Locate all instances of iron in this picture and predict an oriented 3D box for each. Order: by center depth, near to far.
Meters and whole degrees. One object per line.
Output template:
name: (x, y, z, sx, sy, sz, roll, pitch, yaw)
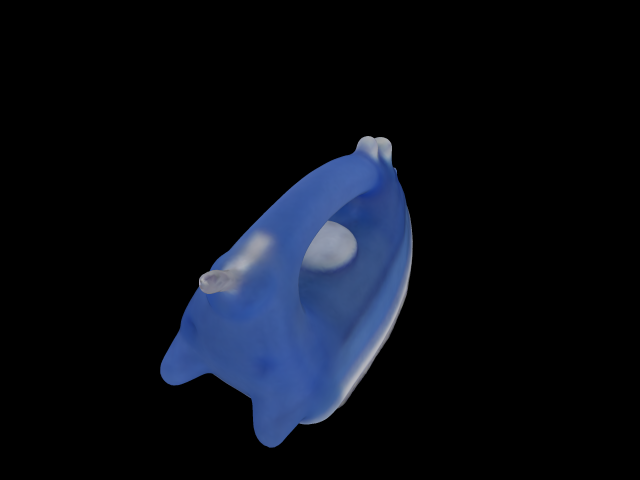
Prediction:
iron: (0.004, 0.001, 0.400, 0.118, 0.141, 0.259, 24, 50, 22)
